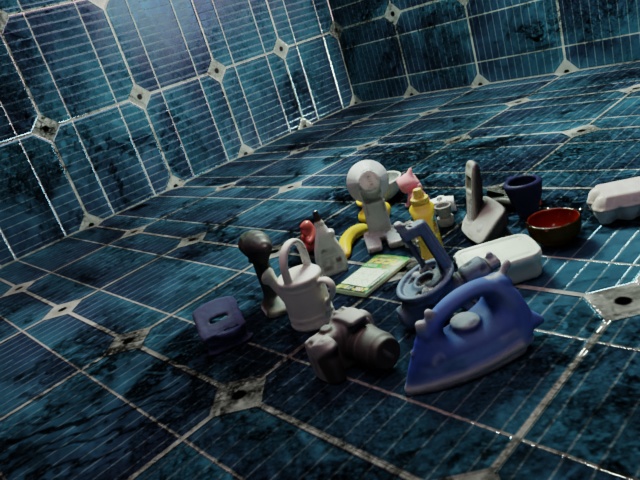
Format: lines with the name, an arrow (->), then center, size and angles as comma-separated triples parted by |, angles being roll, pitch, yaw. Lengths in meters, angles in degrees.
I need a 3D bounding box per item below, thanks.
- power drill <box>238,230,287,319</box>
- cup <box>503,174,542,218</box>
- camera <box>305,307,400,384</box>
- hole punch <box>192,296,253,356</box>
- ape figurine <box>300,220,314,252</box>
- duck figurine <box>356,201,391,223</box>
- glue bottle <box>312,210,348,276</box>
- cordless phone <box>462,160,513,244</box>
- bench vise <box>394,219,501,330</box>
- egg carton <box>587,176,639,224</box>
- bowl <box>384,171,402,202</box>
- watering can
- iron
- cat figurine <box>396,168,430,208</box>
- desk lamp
power drill -> -0.126, 0.069, 1.326 | 0.076, 0.209, 0.229 | -23, 21, -15
cup -> 0.505, -0.109, 1.432 | 0.092, 0.095, 0.117 | -20, 20, -5
camera -> 0.063, 0.185, 1.021 | 0.143, 0.101, 0.136 | -29, 23, -28
hole punch -> -0.217, 0.186, 1.266 | 0.109, 0.091, 0.101 | -23, 21, -13
ape figurine -> -0.030, -0.013, 1.632 | 0.076, 0.092, 0.078 | -15, 20, 8
duck figurine -> 0.157, -0.105, 1.724 | 0.104, 0.086, 0.078 | -8, 22, 24
glue bottle -> 0.013, 0.005, 1.429 | 0.078, 0.173, 0.037 | -18, 20, -1
cordless phone -> 0.380, -0.089, 1.351 | 0.094, 0.185, 0.147 | -19, 20, -4
bench vise -> 0.224, 0.045, 1.080 | 0.208, 0.220, 0.121 | -24, 21, -16
egg carton -> 0.678, -0.089, 1.272 | 0.150, 0.069, 0.107 | -12, 21, 15
bowl -> 0.191, -0.163, 1.863 | 0.167, 0.075, 0.167 | -15, 20, 6
watering can -> -0.048, 0.091, 1.225 | 0.172, 0.194, 0.101 | -12, 21, 15
iron -> 0.233, 0.140, 0.939 | 0.259, 0.142, 0.118 | -24, 21, -18
cat figurine -> 0.277, -0.154, 1.707 | 0.067, 0.118, 0.127 | -21, 20, -10
desk lamp -> 0.146, -0.102, 1.539 | 0.118, 0.214, 0.203 | -16, 20, 4
